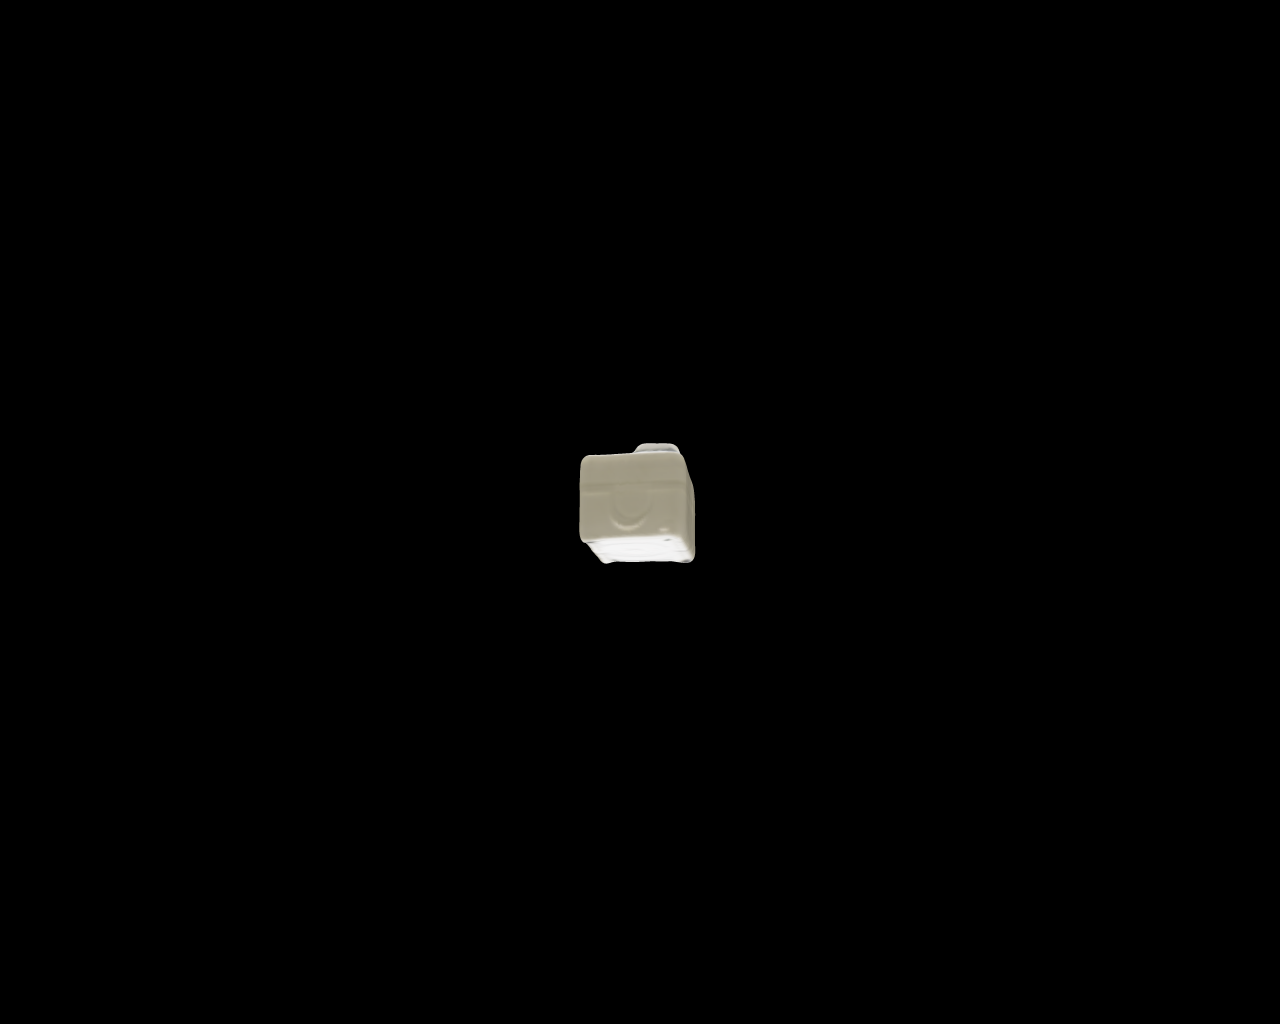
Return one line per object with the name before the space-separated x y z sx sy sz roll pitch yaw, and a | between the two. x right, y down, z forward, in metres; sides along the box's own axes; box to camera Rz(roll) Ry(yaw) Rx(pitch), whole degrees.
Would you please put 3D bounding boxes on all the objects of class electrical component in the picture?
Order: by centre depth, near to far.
electrical component | 0.001 -0.003 0.650 0.062 0.061 0.096 -2 -14 7
